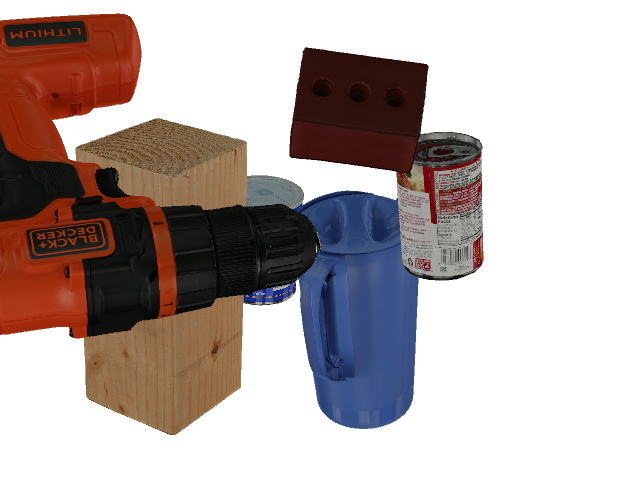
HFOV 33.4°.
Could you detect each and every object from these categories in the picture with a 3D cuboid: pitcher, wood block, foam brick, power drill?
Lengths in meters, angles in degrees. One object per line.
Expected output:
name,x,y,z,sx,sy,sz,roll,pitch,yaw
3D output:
pitcher,0.037,0.083,1.127,0.149,0.243,0.145,-13,31,-14
wood block,-0.116,0.026,0.794,0.090,0.206,0.090,17,28,28
foam brick,0.023,-0.079,0.653,0.078,0.053,0.051,7,-21,2
power drill,-0.109,-0.037,0.530,0.184,0.188,0.057,-7,-43,-18

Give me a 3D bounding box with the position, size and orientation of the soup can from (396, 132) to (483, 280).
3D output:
soup can,0.096,-0.027,0.852,0.068,0.102,0.068,-5,25,2

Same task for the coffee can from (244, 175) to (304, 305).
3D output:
coffee can,-0.077,-0.001,1.393,0.103,0.140,0.103,4,27,-2
